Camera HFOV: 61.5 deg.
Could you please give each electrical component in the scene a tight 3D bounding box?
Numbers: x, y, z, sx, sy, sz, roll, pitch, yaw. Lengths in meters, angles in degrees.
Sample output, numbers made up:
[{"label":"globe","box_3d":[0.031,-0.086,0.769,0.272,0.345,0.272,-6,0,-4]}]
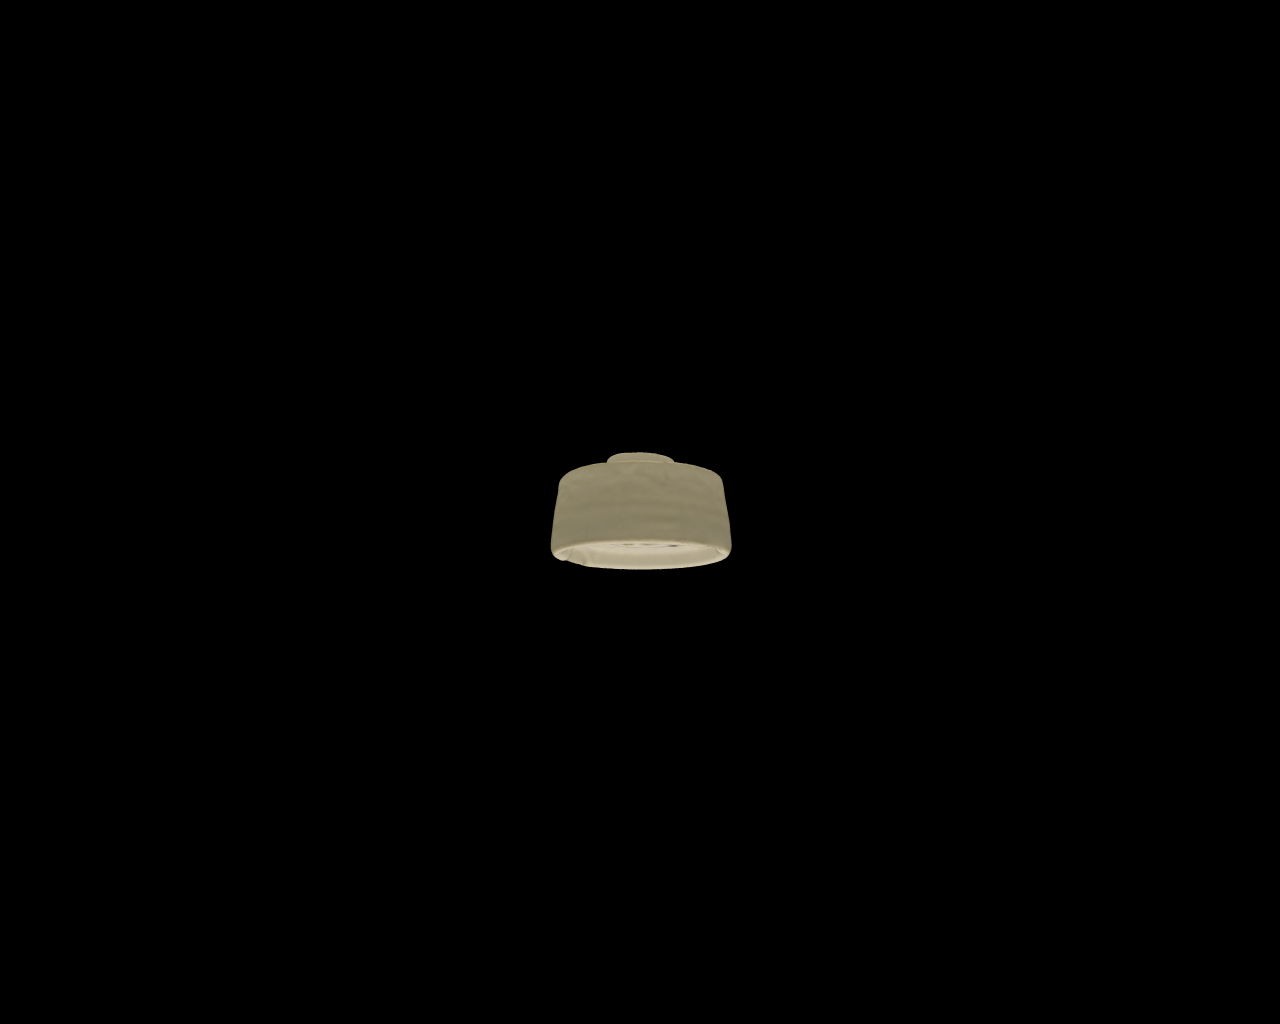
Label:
[{"label":"electrical component","box_3d":[0.001,-0.003,0.650,0.108,0.060,0.108,0,-11,0]}]
